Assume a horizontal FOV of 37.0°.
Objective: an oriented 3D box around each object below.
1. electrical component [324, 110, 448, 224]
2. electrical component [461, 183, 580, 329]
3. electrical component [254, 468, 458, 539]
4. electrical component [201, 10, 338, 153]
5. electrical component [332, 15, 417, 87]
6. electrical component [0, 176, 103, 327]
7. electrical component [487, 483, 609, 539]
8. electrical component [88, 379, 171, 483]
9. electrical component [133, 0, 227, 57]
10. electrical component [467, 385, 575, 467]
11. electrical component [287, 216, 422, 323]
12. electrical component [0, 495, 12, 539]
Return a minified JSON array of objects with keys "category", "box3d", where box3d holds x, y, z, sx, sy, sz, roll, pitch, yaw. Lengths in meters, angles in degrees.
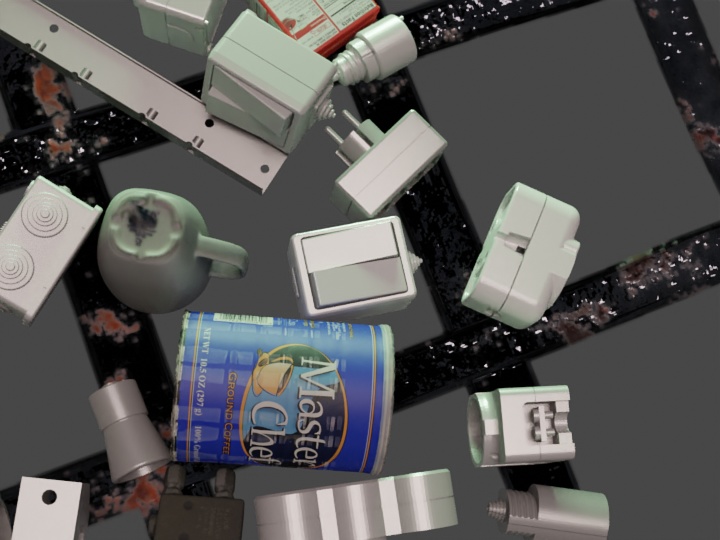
[{"category":"electrical component","box3d":[0.007,-0.086,0.802,0.076,0.047,0.083,45,77,4]},{"category":"electrical component","box3d":[0.122,-0.008,0.795,0.059,0.053,0.095,24,76,-1]},{"category":"electrical component","box3d":[0.000,0.183,0.741,0.138,0.052,0.073,-7,79,-8]},{"category":"electrical component","box3d":[-0.064,-0.131,0.791,0.096,0.061,0.061,31,64,1]},{"category":"electrical component","box3d":[0.007,-0.163,0.822,0.078,0.040,0.040,-31,83,-12]},{"category":"electrical component","box3d":[-0.223,-0.012,0.735,0.048,0.100,0.099,33,76,-12]},{"category":"electrical component","box3d":[0.130,0.175,0.763,0.081,0.043,0.043,9,77,-4]},{"category":"electrical component","box3d":[-0.162,0.109,0.745,0.044,0.044,0.065,-22,77,-11]},{"category":"electrical component","box3d":[-0.128,-0.221,0.808,0.061,0.061,0.096,18,77,-2]},{"category":"electrical component","box3d":[0.108,0.110,0.750,0.056,0.089,0.050,-2,78,-7]},{"category":"electrical component","box3d":[0.000,0.000,0.776,0.096,0.061,0.061,-11,79,-9]},{"category":"electrical component","box3d":[-0.272,0.132,0.693,0.060,0.105,0.186,-11,80,-9]}]
